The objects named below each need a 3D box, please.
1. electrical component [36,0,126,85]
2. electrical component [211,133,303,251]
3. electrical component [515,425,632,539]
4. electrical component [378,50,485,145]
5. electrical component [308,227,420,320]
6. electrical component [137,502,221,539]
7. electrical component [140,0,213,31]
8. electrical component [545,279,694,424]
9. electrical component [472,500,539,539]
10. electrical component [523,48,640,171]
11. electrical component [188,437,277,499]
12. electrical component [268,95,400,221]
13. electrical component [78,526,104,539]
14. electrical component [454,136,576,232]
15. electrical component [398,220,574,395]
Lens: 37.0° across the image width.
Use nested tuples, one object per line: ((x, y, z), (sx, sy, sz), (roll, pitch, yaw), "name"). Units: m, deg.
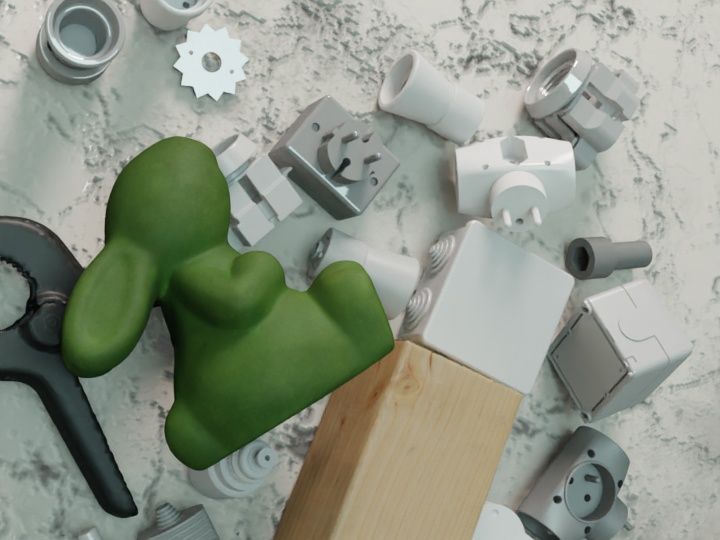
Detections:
((-0.164, -0.134, 0.626), (0.045, 0.055, 0.045), (1, 87, -23), "electrical component")
((-0.074, -0.050, 0.664), (0.066, 0.048, 0.055), (-43, 110, -19), "electrical component")
((0.160, 0.163, 0.749), (0.079, 0.044, 0.077), (46, 72, -14), "electrical component")
((0.051, -0.112, 0.721), (0.065, 0.044, 0.044), (26, 78, -24), "electrical component")
((0.000, 0.000, 0.694), (0.065, 0.044, 0.044), (25, 78, -15), "electrical component")
((-0.100, 0.176, 0.641), (0.043, 0.043, 0.081), (-28, 97, -21), "electrical component")
((-0.112, -0.168, 0.653), (0.040, 0.046, 0.040), (1, 87, -22), "electrical component")
((0.176, 0.058, 0.739), (0.061, 0.096, 0.061), (-18, 65, -22), "electrical component")
((0.117, 0.205, 0.713), (0.138, 0.074, 0.052), (40, 73, -16), "electrical component")
((0.153, -0.117, 0.754), (0.057, 0.058, 0.078), (39, 76, -19), "electrical component")
((-0.072, 0.115, 0.641), (0.040, 0.078, 0.040), (9, 73, -30), "electrical component")
((-0.010, -0.072, 0.674), (0.066, 0.077, 0.047), (42, 73, -15), "electrical component")
((-0.145, 0.178, 0.628), (0.035, 0.035, 0.061), (-31, 96, -21), "electrical component")
((0.103, -0.051, 0.709), (0.077, 0.079, 0.043), (-3, 127, 3), "electrical component")
((0.083, 0.026, 0.722), (0.100, 0.048, 0.099), (28, 77, -19), "electrical component")
